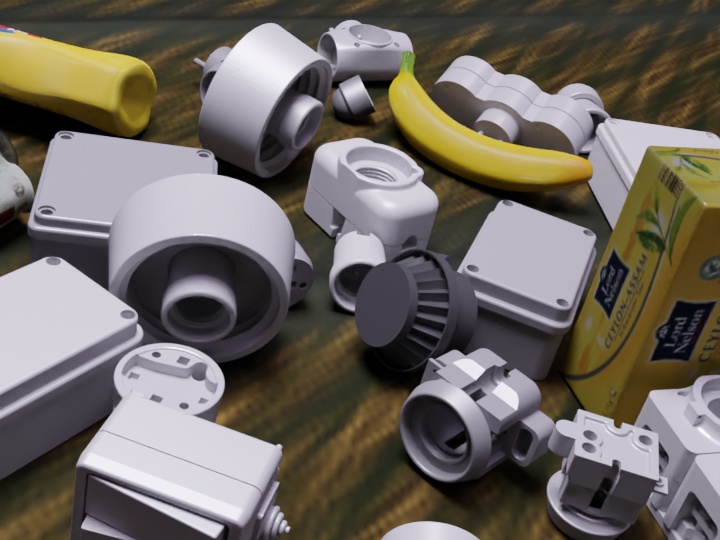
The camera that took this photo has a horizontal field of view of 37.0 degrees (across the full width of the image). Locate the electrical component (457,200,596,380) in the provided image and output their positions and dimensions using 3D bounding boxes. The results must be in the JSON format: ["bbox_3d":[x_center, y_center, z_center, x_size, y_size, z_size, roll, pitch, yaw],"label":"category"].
[{"bbox_3d":[0.107,0.010,0.712,0.078,0.057,0.113,21,35,10],"label":"electrical component"}]

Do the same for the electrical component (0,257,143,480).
[{"bbox_3d":[-0.177,0.049,0.554,0.078,0.057,0.113,32,38,23],"label":"electrical component"}]

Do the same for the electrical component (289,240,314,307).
[{"bbox_3d":[-0.059,-0.007,0.687,0.045,0.045,0.055,-7,40,-28],"label":"electrical component"}]

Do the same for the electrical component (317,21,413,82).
[{"bbox_3d":[-0.003,-0.204,0.987,0.077,0.044,0.079,-6,39,-27],"label":"electrical component"}]

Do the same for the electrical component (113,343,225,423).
[{"bbox_3d":[-0.100,0.073,0.555,0.055,0.047,0.055,10,35,-7],"label":"electrical component"}]

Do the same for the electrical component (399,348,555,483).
[{"bbox_3d":[0.059,0.082,0.593,0.078,0.058,0.057,36,37,29],"label":"electrical component"}]

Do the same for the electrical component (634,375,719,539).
[{"bbox_3d":[0.220,0.130,0.578,0.089,0.061,0.150,0,37,-20],"label":"electrical component"}]

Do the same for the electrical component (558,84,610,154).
[{"bbox_3d":[0.199,-0.137,0.964,0.045,0.045,0.055,8,35,-10],"label":"electrical component"}]

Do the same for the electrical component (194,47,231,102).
[{"bbox_3d":[-0.102,-0.159,0.888,0.079,0.044,0.077,33,38,25],"label":"electrical component"}]

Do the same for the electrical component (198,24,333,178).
[{"bbox_3d":[-0.062,-0.119,0.794,0.060,0.108,0.108,31,37,14],"label":"electrical component"}]

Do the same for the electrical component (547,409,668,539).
[{"bbox_3d":[0.128,0.112,0.575,0.066,0.055,0.048,17,34,4],"label":"electrical component"}]

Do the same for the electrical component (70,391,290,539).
[{"bbox_3d":[-0.081,0.110,0.497,0.096,0.061,0.061,19,34,6],"label":"electrical component"}]

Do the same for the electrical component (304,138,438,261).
[{"bbox_3d":[0.008,-0.050,0.759,0.054,0.059,0.095,-15,44,-36],"label":"electrical component"}]

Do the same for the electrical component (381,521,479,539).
[{"bbox_3d":[0.032,0.150,0.488,0.055,0.055,0.047,14,38,0],"label":"electrical component"}]

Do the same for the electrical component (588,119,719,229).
[{"bbox_3d":[0.252,-0.069,0.877,0.109,0.056,0.108,6,35,-12],"label":"electrical component"}]

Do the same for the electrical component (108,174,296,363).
[{"bbox_3d":[-0.090,0.007,0.605,0.108,0.108,0.060,7,41,-11],"label":"electrical component"}]

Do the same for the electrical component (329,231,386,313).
[{"bbox_3d":[0.000,0.000,0.704,0.040,0.040,0.046,10,29,-7],"label":"electrical component"}]

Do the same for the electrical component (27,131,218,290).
[{"bbox_3d":[-0.148,-0.033,0.681,0.109,0.056,0.108,7,35,-11],"label":"electrical component"}]

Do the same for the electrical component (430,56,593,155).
[{"bbox_3d":[0.120,-0.124,0.913,0.138,0.052,0.073,27,59,18],"label":"electrical component"}]
